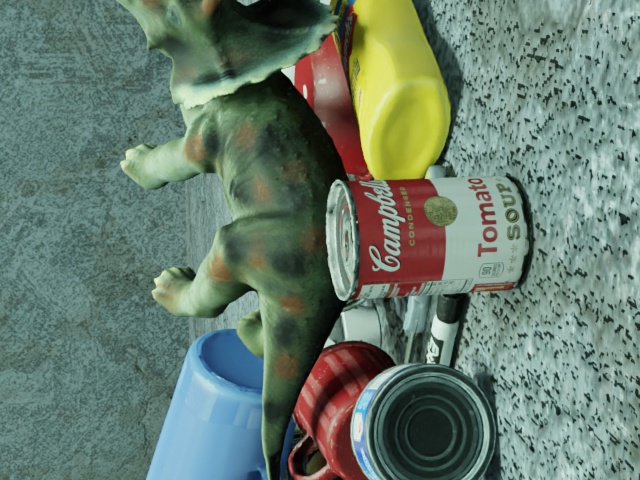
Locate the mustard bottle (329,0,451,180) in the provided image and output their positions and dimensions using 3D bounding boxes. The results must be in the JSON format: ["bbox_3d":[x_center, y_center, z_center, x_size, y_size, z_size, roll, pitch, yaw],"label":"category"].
[{"bbox_3d":[0.043,-0.137,0.768,0.096,0.058,0.191,95,167,-48],"label":"mustard bottle"}]

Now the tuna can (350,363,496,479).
[{"bbox_3d":[0.064,0.118,0.658,0.034,0.086,0.086,150,117,-75],"label":"tuna can"}]

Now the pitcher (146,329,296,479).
[{"bbox_3d":[-0.086,0.212,0.973,0.145,0.149,0.243,-74,1,-63],"label":"pitcher"}]

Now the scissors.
[{"bbox_3d":[0.068,0.035,0.734,0.096,0.016,0.202,-82,0,-52],"label":"scissors"}]

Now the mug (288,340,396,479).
[{"bbox_3d":[0.023,0.142,0.812,0.093,0.117,0.081,50,178,-24],"label":"mug"}]

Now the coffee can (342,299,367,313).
[{"bbox_3d":[-0.006,0.001,0.930,0.140,0.102,0.103,-147,55,-76],"label":"coffee can"}]

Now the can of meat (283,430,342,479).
[{"bbox_3d":[-0.018,0.218,1.069,0.101,0.058,0.084,-11,-83,-63],"label":"can of meat"}]

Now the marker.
[{"bbox_3d":[0.082,0.077,0.727,0.020,0.020,0.121,-107,19,-51],"label":"marker"}]

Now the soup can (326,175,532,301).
[{"bbox_3d":[0.060,-0.002,0.606,0.068,0.102,0.068,177,90,-79],"label":"soup can"}]

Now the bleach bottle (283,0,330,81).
[{"bbox_3d":[-0.027,-0.183,1.099,0.251,0.068,0.102,104,158,-62],"label":"bleach bottle"}]

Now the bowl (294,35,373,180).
[{"bbox_3d":[0.012,-0.128,0.930,0.162,0.055,0.162,177,90,-78],"label":"bowl"}]
